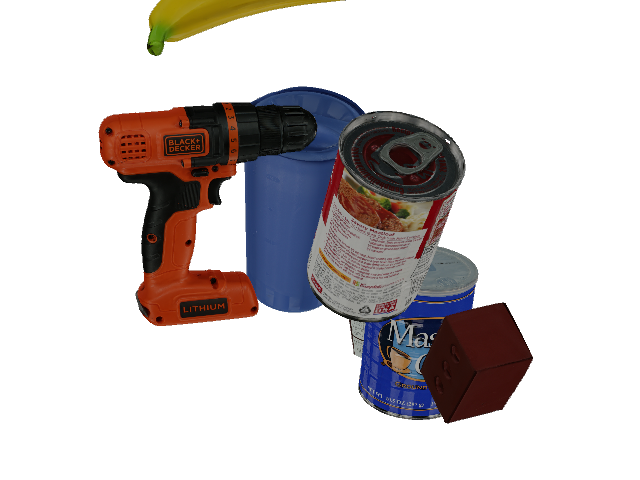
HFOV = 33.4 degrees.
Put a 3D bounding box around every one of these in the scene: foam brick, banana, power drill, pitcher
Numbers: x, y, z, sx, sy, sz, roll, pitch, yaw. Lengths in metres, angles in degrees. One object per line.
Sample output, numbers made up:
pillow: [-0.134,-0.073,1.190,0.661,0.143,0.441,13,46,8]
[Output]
foam brick: [0.117,0.093,0.808,0.051,0.053,0.078,-9,-37,-20]
banana: [-0.040,-0.169,0.742,0.197,0.070,0.037,-22,-36,-20]
power drill: [-0.092,-0.026,0.916,0.184,0.188,0.057,-5,19,-14]
pitcher: [-0.016,-0.033,1.177,0.145,0.243,0.149,1,42,-6]

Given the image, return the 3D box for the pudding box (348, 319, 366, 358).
pudding box: [0.089,0.110,1.245,0.114,0.090,0.039,16,46,25]

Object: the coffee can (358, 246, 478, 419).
coffee can: [0.093,0.087,1.036,0.103,0.140,0.103,4,24,-2]

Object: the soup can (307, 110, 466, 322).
soup can: [0.034,-0.011,0.590,0.068,0.068,0.102,0,-43,-14]
